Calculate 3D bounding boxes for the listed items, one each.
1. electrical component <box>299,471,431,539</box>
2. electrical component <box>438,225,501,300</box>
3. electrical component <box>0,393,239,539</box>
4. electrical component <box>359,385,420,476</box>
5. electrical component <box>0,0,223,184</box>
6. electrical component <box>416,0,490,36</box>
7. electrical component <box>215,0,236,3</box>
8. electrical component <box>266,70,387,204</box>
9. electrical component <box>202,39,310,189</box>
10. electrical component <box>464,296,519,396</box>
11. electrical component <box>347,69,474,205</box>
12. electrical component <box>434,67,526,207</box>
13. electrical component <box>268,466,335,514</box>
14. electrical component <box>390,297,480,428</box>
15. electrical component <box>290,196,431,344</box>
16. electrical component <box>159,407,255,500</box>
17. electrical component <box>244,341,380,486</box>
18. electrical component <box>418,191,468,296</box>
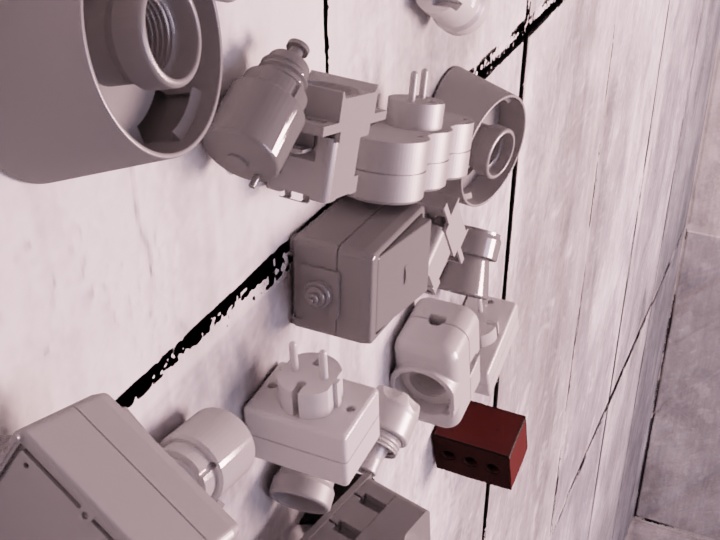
[{"bbox_3d":[-0.026,0.231,0.669,0.186,0.060,0.105,-40,140,-37],"label":"electrical component"},{"bbox_3d":[0.091,-0.007,0.895,0.045,0.045,0.055,19,85,-69],"label":"electrical component"},{"bbox_3d":[-0.104,0.094,0.414,0.061,0.096,0.061,-52,168,24],"label":"electrical component"},{"bbox_3d":[0.015,0.119,0.783,0.043,0.043,0.062,68,42,-56],"label":"electrical component"},{"bbox_3d":[-0.095,-0.082,0.392,0.099,0.064,0.099,-1,90,-67],"label":"electrical component"},{"bbox_3d":[0.061,-0.183,0.723,0.046,0.040,0.040,9,95,-63],"label":"electrical component"},{"bbox_3d":[-0.059,-0.153,0.417,0.057,0.058,0.078,30,75,-71],"label":"electrical component"},{"bbox_3d":[-0.022,-0.071,0.578,0.081,0.042,0.063,-28,130,-62],"label":"electrical component"},{"bbox_3d":[-0.045,-0.079,0.518,0.040,0.040,0.078,69,40,-56],"label":"electrical component"},{"bbox_3d":[0.107,0.055,0.968,0.075,0.047,0.083,76,34,-50],"label":"electrical component"},{"bbox_3d":[0.034,-0.092,0.690,0.138,0.052,0.073,-31,131,-62],"label":"electrical component"},{"bbox_3d":[0.082,-0.100,0.823,0.099,0.064,0.099,-39,143,-37],"label":"electrical component"},{"bbox_3d":[-0.032,0.125,0.677,0.040,0.040,0.046,67,35,-57],"label":"electrical component"},{"bbox_3d":[0.061,0.078,0.857,0.095,0.054,0.059,83,29,-42],"label":"electrical component"},{"bbox_3d":[0.000,0.000,0.649,0.096,0.061,0.061,-45,142,-53],"label":"electrical component"},{"bbox_3d":[-0.084,0.098,0.528,0.078,0.040,0.040,-38,137,-58],"label":"electrical component"},{"bbox_3d":[-0.028,0.073,0.617,0.047,0.066,0.076,-51,148,-47],"label":"electrical component"},{"bbox_3d":[0.045,-0.020,0.776,0.063,0.042,0.081,-65,155,-22],"label":"electrical component"}]
